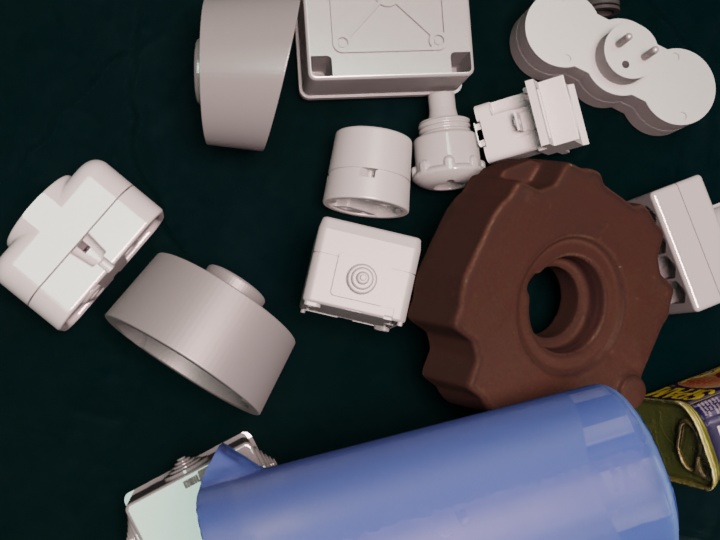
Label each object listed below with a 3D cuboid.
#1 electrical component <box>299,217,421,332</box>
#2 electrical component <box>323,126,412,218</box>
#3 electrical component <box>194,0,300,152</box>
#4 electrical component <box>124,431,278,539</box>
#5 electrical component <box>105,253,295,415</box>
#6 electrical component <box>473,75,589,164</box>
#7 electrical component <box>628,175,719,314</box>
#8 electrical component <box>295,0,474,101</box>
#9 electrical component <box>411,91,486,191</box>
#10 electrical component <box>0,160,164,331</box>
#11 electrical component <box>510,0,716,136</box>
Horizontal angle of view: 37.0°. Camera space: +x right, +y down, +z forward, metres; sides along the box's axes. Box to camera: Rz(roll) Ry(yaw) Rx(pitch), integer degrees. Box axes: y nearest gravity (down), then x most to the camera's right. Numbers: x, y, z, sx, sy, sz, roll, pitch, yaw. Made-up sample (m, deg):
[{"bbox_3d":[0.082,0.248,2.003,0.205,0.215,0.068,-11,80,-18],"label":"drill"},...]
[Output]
[{"bbox_3d":[0.000,0.000,0.659,0.062,0.096,0.061,13,83,-3],"label":"electrical component"},{"bbox_3d":[0.006,-0.062,0.688,0.055,0.055,0.047,8,81,-8],"label":"electrical component"},{"bbox_3d":[-0.068,-0.122,0.660,0.064,0.099,0.099,0,85,-2],"label":"electrical component"},{"bbox_3d":[-0.087,0.158,0.657,0.100,0.048,0.099,-27,90,-10],"label":"electrical component"},{"bbox_3d":[-0.089,0.032,0.641,0.108,0.108,0.060,33,75,-5],"label":"electrical component"},{"bbox_3d":[0.110,-0.094,0.696,0.064,0.081,0.042,-16,86,19],"label":"electrical component"},{"bbox_3d":[0.233,-0.022,0.721,0.076,0.047,0.083,-21,89,-10],"label":"electrical component"},{"bbox_3d":[0.013,-0.169,0.696,0.109,0.056,0.108,-3,86,-9],"label":"electrical component"},{"bbox_3d":[0.056,-0.084,0.701,0.048,0.048,0.062,-4,82,-9],"label":"electrical component"},{"bbox_3d":[-0.173,-0.018,0.656,0.059,0.054,0.095,40,81,-4],"label":"electrical component"},{"bbox_3d":[0.172,-0.140,0.708,0.138,0.074,0.052,25,82,-6],"label":"electrical component"}]
